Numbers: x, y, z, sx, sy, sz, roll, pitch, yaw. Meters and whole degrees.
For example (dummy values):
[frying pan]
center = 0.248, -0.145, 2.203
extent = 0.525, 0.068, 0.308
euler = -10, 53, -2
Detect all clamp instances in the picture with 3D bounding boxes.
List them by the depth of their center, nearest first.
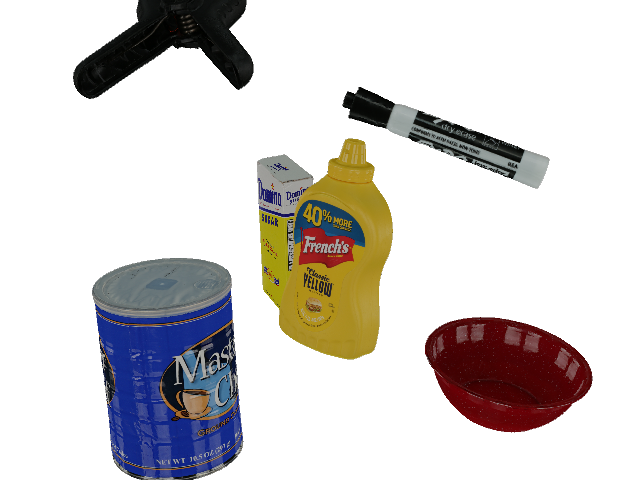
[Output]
[clamp]
center = -0.086, -0.150, 0.743
extent = 0.120, 0.039, 0.171
euler = 8, 45, 13

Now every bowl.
[bowl]
center = 0.178, 0.138, 1.039
extent = 0.162, 0.055, 0.162
euler = 5, 26, -3

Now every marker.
[marker]
center = 0.070, -0.059, 0.608
extent = 0.121, 0.020, 0.020
euler = 21, 2, 5

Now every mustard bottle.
[mustard bottle]
center = 0.017, 0.004, 0.957
extent = 0.096, 0.192, 0.058
euler = 21, 21, 36

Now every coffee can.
[coffee can]
center = -0.114, 0.096, 0.811
extent = 0.103, 0.140, 0.103
euler = -2, 19, 1

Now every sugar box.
[sugar box]
center = -0.041, -0.005, 1.280
extent = 0.048, 0.176, 0.093
euler = -13, 25, -19
